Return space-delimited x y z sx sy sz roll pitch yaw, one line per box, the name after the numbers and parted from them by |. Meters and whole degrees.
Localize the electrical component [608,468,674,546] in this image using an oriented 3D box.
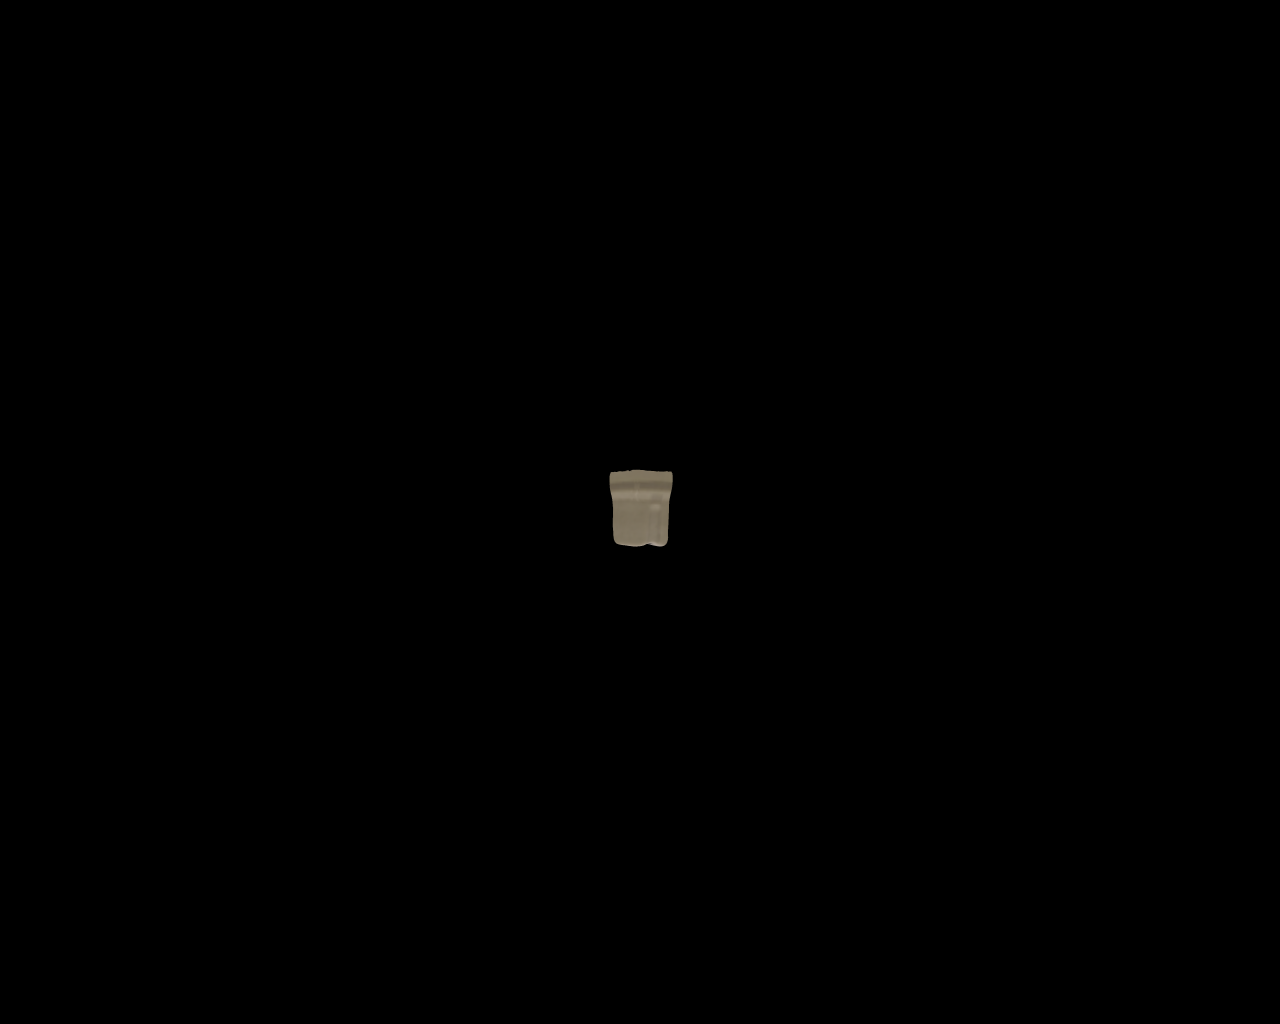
0.001 -0.003 0.650 0.040 0.046 0.040 0 -2 0 | electrical component
